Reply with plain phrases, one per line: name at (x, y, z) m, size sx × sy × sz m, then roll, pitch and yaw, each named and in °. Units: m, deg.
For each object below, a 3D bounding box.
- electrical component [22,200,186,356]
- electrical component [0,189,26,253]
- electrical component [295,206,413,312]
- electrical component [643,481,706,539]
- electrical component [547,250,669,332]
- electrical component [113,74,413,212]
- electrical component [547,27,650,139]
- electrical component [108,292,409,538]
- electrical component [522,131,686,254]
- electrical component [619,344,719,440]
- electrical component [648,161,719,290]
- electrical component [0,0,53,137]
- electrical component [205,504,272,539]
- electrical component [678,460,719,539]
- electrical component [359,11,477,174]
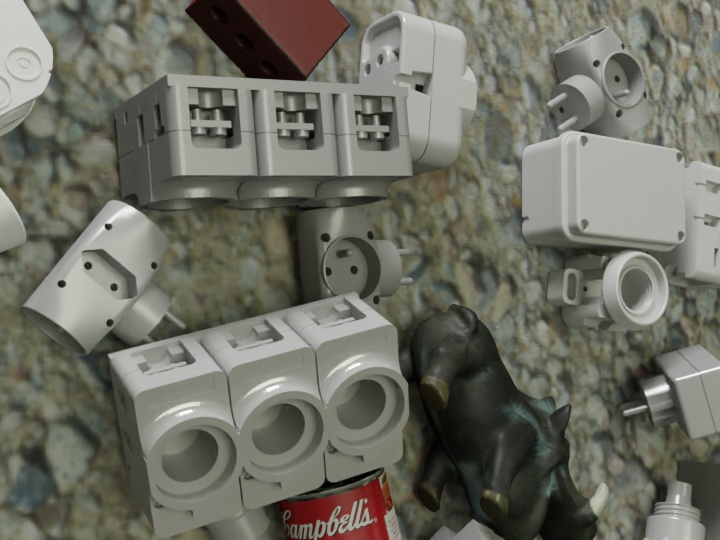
electrical component at (-0.132, 0.016, 0.598) m, size 0.079 × 0.043 × 0.077 m, roll 43°, pitch 66°, yaw -20°
electrical component at (-0.209, -0.018, 0.555) m, size 0.055 × 0.045 × 0.045 m, roll -38°, pitch 105°, yaw -28°
electrical component at (0.000, 0.000, 0.679) m, size 0.079 × 0.044 × 0.077 m, roll -4°, pitch 87°, yaw -32°
electrical component at (0.236, 0.190, 0.804) m, size 0.048 × 0.048 × 0.062 m, roll 25°, pitch 66°, yaw -27°
electrical component at (0.185, 0.016, 0.782) m, size 0.078 × 0.057 × 0.058 m, roll 11°, pitch 80°, yaw -30°
electrical component at (-0.055, -0.069, 0.626) m, size 0.150 × 0.089 × 0.061 m, roll -3°, pitch 87°, yaw -31°
electrical component at (0.168, -0.128, 0.792) m, size 0.079 × 0.044 × 0.077 m, roll -34°, pitch 103°, yaw -29°
electrical component at (-0.054, 0.079, 0.600) m, size 0.150 × 0.062 × 0.089 m, roll -14°, pitch 115°, yaw -23°
electrical component at (0.179, -0.054, 0.785) m, size 0.113 × 0.057 × 0.078 m, roll 5°, pitch 83°, yaw -31°
electrical component at (0.230, 0.094, 0.797) m, size 0.076 × 0.083 × 0.047 m, roll -17°, pitch 95°, yaw 7°
electrical component at (0.264, -0.033, 0.838) m, size 0.056 × 0.050 × 0.089 m, roll 11°, pitch 80°, yaw -30°
electrical component at (-0.204, -0.109, 0.563) m, size 0.080 × 0.051 × 0.080 m, roll 3°, pitch 84°, yaw -31°
electrical component at (-0.068, 0.154, 0.629) m, size 0.035 × 0.035 × 0.061 m, roll -33°, pitch 104°, yaw -29°
electrical component at (0.318, 0.197, 0.768) m, size 0.060 × 0.186 × 0.105 m, roll 10°, pitch 80°, yaw -30°
electrical component at (0.037, -0.114, 0.706) m, size 0.059 × 0.054 × 0.095 m, roll 8°, pitch 81°, yaw -30°
